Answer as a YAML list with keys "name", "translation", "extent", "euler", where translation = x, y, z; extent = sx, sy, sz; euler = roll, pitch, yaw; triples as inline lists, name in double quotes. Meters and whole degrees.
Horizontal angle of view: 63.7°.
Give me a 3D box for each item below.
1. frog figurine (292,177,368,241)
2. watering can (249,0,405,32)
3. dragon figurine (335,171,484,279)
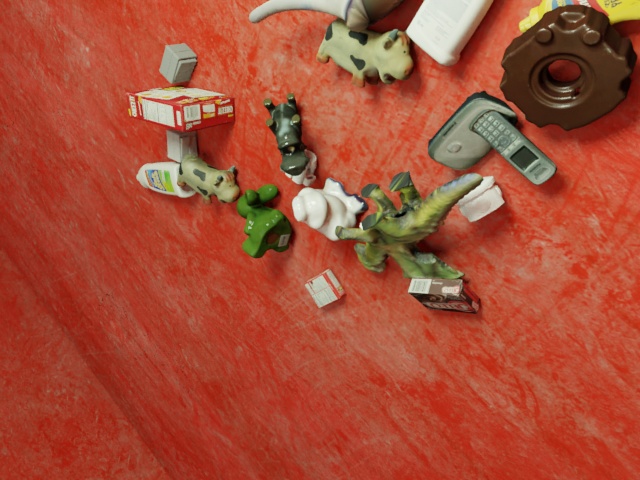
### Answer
- name: "frog figurine"
  translation: [0.003, -0.055, 1.097]
  extent: [0.138, 0.162, 0.120]
  euler: [53, 136, 7]
- name: "watering can"
  translation: [0.030, -0.450, 0.893]
  extent: [0.343, 0.104, 0.227]
  euler: [-40, 68, 26]
- name: "dragon figurine"
  translation: [0.189, -0.002, 0.991]
  extent: [0.240, 0.124, 0.408]
  euler: [42, 151, -26]
